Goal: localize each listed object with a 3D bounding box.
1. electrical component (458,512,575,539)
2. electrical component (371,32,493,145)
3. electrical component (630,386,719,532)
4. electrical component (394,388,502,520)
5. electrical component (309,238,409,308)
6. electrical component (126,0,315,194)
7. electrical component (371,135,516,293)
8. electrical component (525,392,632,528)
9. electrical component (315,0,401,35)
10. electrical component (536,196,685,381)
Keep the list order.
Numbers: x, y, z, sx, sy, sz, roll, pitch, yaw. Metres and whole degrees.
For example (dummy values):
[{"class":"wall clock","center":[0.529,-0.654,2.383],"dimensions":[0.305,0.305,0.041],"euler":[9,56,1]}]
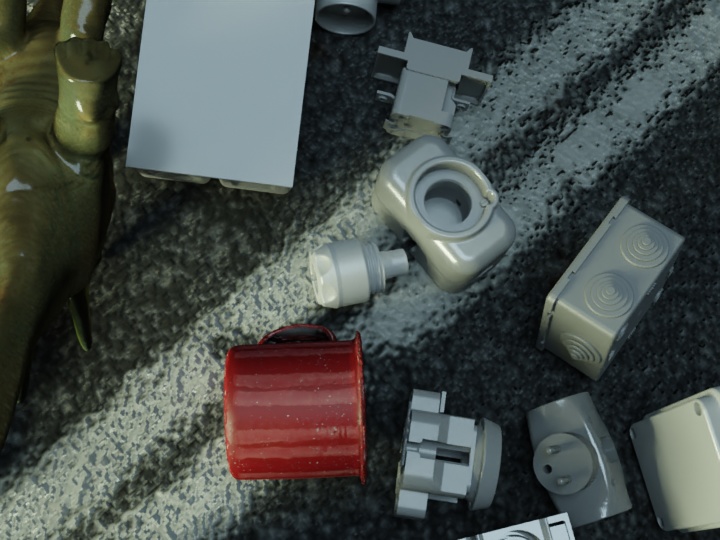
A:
[{"class":"electrical component","center":[0.099,0.215,0.640],"dimensions":[0.079,0.063,0.121],"euler":[-12,75,-10]},{"class":"electrical component","center":[0.047,-0.123,0.748],"dimensions":[0.081,0.042,0.063],"euler":[14,76,-2]},{"class":"electrical component","center":[0.220,0.115,0.658],"dimensions":[0.057,0.113,0.078],"euler":[-11,75,-13]},{"class":"electrical component","center":[0.055,0.117,0.668],"dimensions":[0.057,0.058,0.078],"euler":[9,72,-1]},{"class":"electrical component","center":[0.000,0.000,0.704],"dimensions":[0.062,0.043,0.043],"euler":[-11,75,-11]},{"class":"electrical component","center":[-0.086,-0.150,0.711],"dimensions":[0.105,0.060,0.186],"euler":[7,88,-4]},{"class":"electrical component","center":[0.055,-0.038,0.714],"dimensions":[0.054,0.059,0.095],"euler":[-37,81,-15]},{"class":"electrical component","center":[0.131,0.119,0.667],"dimensions":[0.043,0.079,0.077],"euler":[-24,75,21]},{"class":"electrical component","center":[0.010,-0.210,0.769],"dimensions":[0.079,0.043,0.077],"euler":[6,73,-5]},{"class":"electrical component","center":[0.160,0.015,0.690],"dimensions":[0.048,0.099,0.099],"euler":[34,72,18]}]
